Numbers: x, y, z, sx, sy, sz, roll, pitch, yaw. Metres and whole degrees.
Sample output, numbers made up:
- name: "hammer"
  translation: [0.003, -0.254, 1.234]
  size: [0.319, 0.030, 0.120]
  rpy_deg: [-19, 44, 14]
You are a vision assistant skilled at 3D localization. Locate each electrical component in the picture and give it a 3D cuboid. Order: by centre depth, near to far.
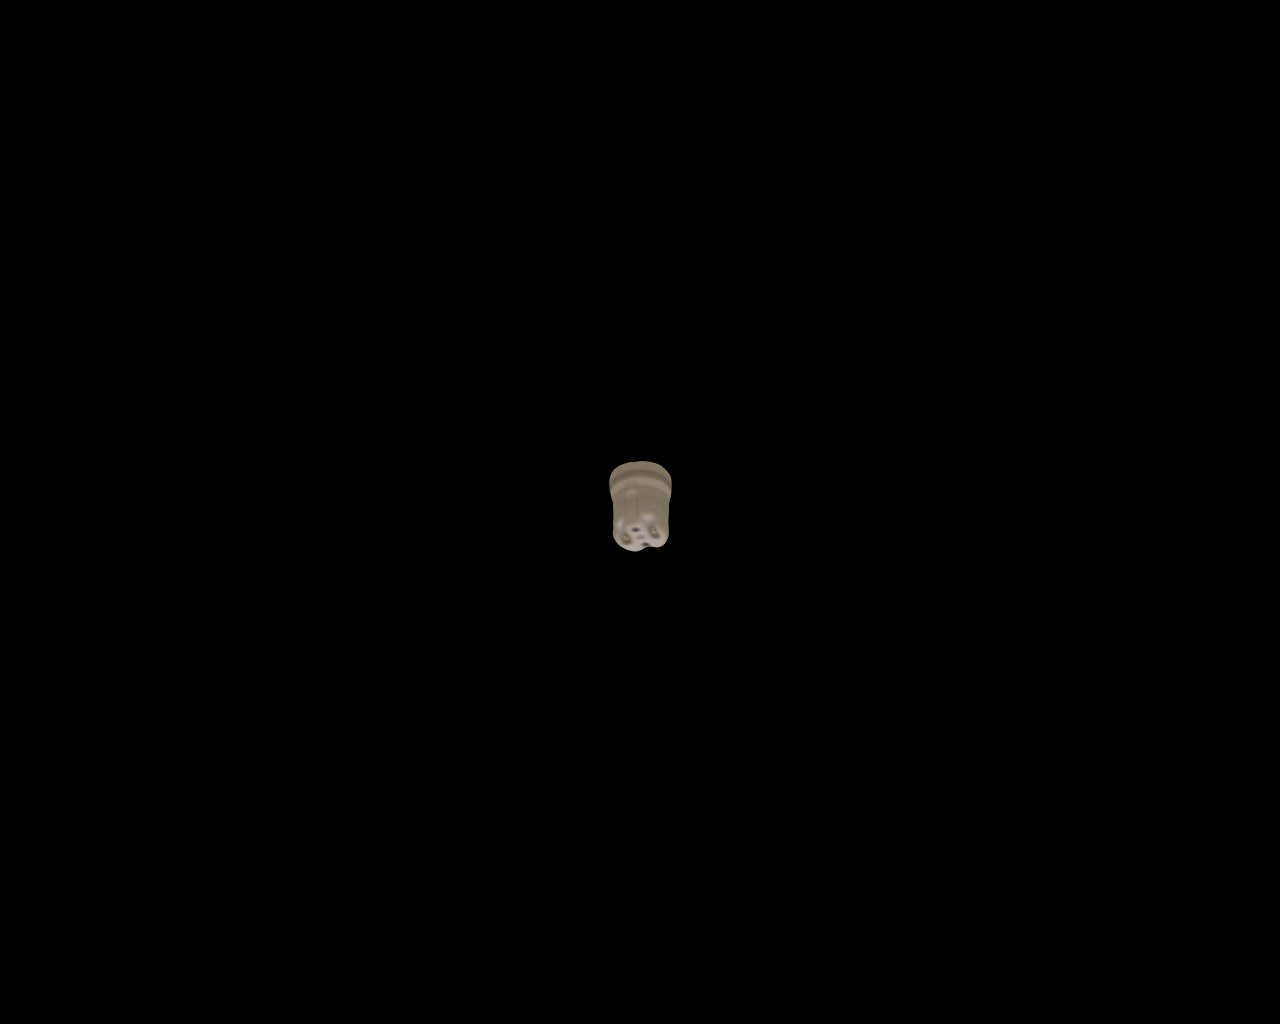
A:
- name: "electrical component"
  translation: [0.001, -0.003, 0.650]
  size: [0.040, 0.046, 0.040]
  rpy_deg: [0, -34, 0]
